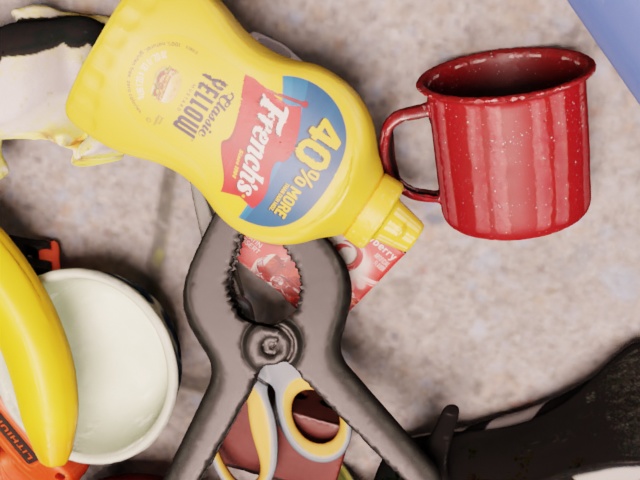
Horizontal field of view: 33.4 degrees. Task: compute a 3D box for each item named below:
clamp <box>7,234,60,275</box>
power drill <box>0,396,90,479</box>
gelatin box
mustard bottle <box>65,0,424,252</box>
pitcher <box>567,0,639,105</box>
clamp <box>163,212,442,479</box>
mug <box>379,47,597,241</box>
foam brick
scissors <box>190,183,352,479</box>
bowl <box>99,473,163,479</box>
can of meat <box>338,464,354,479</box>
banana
[{"bbox_3d":[-0.247,0.038,0.673,0.171,0.039,0.120,-5,147,-7],"label":"clamp"},{"bbox_3d":[-0.259,0.143,0.719,0.188,0.057,0.184,-33,105,21],"label":"power drill"},{"bbox_3d":[-0.004,0.001,0.638,0.089,0.030,0.073,41,111,-6],"label":"gelatin box"},{"bbox_3d":[-0.029,-0.053,0.557,0.191,0.058,0.096,33,102,-3],"label":"mustard bottle"},{"bbox_3d":[0.172,-0.139,0.472,0.149,0.144,0.243,-39,79,25],"label":"pitcher"},{"bbox_3d":[-0.035,0.066,0.598,0.164,0.036,0.210,-15,88,0],"label":"clamp"},{"bbox_3d":[0.090,-0.050,0.572,0.117,0.093,0.081,-8,113,4],"label":"mug"},{"bbox_3d":[-0.020,0.117,0.671,0.078,0.053,0.051,15,111,2],"label":"foam brick"},{"bbox_3d":[-0.029,0.051,0.626,0.096,0.016,0.202,0,94,3],"label":"scissors"},{"bbox_3d":[-0.124,0.203,0.700,0.162,0.055,0.162,-6,128,-8],"label":"bowl"},{"bbox_3d":[-0.001,0.200,0.672,0.057,0.102,0.084,-4,115,-22],"label":"can of meat"},{"bbox_3d":[-0.190,0.038,0.617,0.070,0.037,0.198,-38,90,18],"label":"banana"}]
